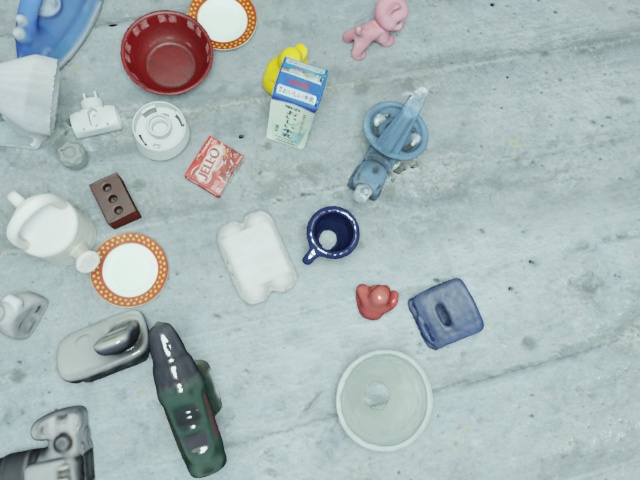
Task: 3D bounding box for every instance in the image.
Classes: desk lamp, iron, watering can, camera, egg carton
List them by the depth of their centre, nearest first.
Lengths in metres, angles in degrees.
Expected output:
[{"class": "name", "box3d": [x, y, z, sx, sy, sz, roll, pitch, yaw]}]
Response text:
[{"class": "camera", "box3d": [-0.430, 0.342, 0.884, 0.137, 0.100, 0.143, -8, 82, -9]}, {"class": "watering can", "box3d": [-0.418, -0.017, 0.897, 0.173, 0.194, 0.101, 19, 79, -4]}, {"class": "desk lamp", "box3d": [-0.497, -0.219, 0.909, 0.203, 0.213, 0.118, 4, 80, -7]}, {"class": "iron", "box3d": [-0.470, -0.397, 0.979, 0.118, 0.141, 0.258, 19, 79, -4]}, {"class": "egg carton", "box3d": [-0.111, 0.031, 0.995, 0.107, 0.069, 0.150, -24, 85, -11]}]

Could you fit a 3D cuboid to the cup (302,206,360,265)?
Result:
[{"class": "cup", "box3d": [0.009, 0.004, 1.003, 0.091, 0.095, 0.118, 42, 78, 1]}]

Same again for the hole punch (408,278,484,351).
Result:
[{"class": "hole punch", "box3d": [0.221, 0.133, 1.013, 0.101, 0.091, 0.108, -25, 85, -11]}]

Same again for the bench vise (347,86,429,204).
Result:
[{"class": "bench vise", "box3d": [0.130, -0.160, 0.983, 0.121, 0.219, 0.207, 11, 79, -6]}]

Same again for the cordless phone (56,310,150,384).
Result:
[{"class": "cordless phone", "box3d": [-0.342, 0.166, 0.882, 0.148, 0.185, 0.094, -25, 84, -11]}]

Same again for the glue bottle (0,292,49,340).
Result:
[{"class": "glue bottle", "box3d": [-0.474, 0.114, 0.878, 0.037, 0.173, 0.078, 27, 78, -2]}]

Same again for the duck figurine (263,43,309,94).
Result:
[{"class": "duck figurine", "box3d": [-0.060, -0.317, 1.051, 0.077, 0.086, 0.105, 41, 78, 1]}]

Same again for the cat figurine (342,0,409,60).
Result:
[{"class": "cat figurine", "box3d": [0.113, -0.411, 1.074, 0.128, 0.117, 0.067, -31, 86, -11]}]

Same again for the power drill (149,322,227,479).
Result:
[{"class": "power drill", "box3d": [-0.202, 0.237, 0.878, 0.076, 0.208, 0.229, -20, 84, -10]}]

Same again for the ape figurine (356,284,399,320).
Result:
[{"class": "ape figurine", "box3d": [0.100, 0.102, 1.001, 0.078, 0.092, 0.076, 33, 78, -1]}]

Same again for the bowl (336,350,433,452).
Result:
[{"class": "bowl", "box3d": [0.104, 0.272, 0.983, 0.167, 0.074, 0.167, 1, 81, -8]}]
